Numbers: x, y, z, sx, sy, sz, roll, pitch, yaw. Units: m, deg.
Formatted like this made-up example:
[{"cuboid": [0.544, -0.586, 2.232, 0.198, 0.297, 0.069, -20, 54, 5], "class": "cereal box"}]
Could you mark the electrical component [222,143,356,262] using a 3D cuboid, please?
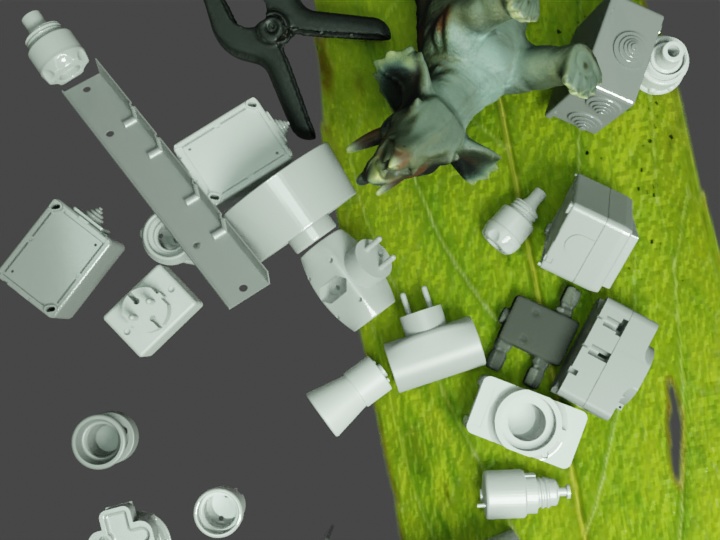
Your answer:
[{"cuboid": [-0.053, -0.049, 0.883, 0.108, 0.108, 0.060, -36, 93, -1], "class": "electrical component"}]

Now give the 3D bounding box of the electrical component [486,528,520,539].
[{"cuboid": [0.072, 0.274, 0.867, 0.150, 0.089, 0.061, -24, 86, 0], "class": "electrical component"}]

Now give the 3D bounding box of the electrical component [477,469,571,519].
[{"cuboid": [0.135, 0.186, 0.896, 0.078, 0.040, 0.040, -3, 87, 1], "class": "electrical component"}]

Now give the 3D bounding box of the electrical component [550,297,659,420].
[{"cuboid": [0.206, 0.075, 0.895, 0.056, 0.050, 0.089, 28, 88, 3], "class": "electrical component"}]

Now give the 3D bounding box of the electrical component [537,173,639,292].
[{"cuboid": [0.190, -0.032, 0.885, 0.061, 0.096, 0.061, 26, 117, 3], "class": "electrical component"}]

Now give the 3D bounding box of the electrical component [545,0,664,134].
[{"cuboid": [0.201, -0.168, 0.885, 0.048, 0.100, 0.099, 23, 78, -5], "class": "electrical component"}]

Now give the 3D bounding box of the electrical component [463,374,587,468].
[{"cuboid": [0.136, 0.125, 0.891, 0.089, 0.055, 0.050, 21, 87, 2], "class": "electrical component"}]

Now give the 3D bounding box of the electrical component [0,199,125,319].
[{"cuboid": [-0.245, -0.013, 0.905, 0.062, 0.061, 0.096, 37, 88, 4], "class": "electrical component"}]

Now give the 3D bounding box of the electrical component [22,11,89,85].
[{"cuboid": [-0.267, -0.194, 0.925, 0.043, 0.043, 0.062, -35, 86, -1], "class": "electrical component"}]

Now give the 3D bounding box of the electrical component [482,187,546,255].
[{"cuboid": [0.134, -0.044, 0.912, 0.035, 0.035, 0.061, 42, 86, 3], "class": "electrical component"}]

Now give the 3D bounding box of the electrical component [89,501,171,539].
[{"cuboid": [-0.189, 0.231, 0.891, 0.058, 0.057, 0.078, -15, 86, 0], "class": "electrical component"}]

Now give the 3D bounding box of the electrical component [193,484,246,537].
[{"cuboid": [-0.115, 0.199, 0.897, 0.040, 0.046, 0.040, 0, 86, 1], "class": "electrical component"}]

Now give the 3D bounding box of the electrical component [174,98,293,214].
[{"cuboid": [-0.101, -0.097, 0.911, 0.096, 0.061, 0.061, -33, 86, -9], "class": "electrical component"}]

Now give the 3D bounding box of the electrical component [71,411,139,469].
[{"cuboid": [-0.212, 0.141, 0.898, 0.045, 0.055, 0.045, 0, 86, 1], "class": "electrical component"}]

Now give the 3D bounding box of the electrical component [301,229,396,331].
[{"cuboid": [0.000, 0.000, 0.896, 0.077, 0.043, 0.079, 53, 132, 3], "class": "electrical component"}]

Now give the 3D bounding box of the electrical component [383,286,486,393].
[{"cuboid": [0.057, 0.054, 0.903, 0.077, 0.043, 0.079, -18, 86, 0], "class": "electrical component"}]

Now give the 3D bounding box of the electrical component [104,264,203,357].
[{"cuboid": [-0.175, 0.034, 0.893, 0.066, 0.076, 0.047, -44, 87, -2], "class": "electrical component"}]

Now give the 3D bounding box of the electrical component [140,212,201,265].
[{"cuboid": [-0.156, -0.027, 0.907, 0.066, 0.055, 0.048, 11, 87, 2], "class": "electrical component"}]

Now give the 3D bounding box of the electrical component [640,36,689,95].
[{"cuboid": [0.255, -0.176, 0.903, 0.048, 0.062, 0.048, 0, 87, 1], "class": "electrical component"}]

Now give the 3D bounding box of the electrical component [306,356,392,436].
[{"cuboid": [-0.007, 0.103, 0.904, 0.065, 0.044, 0.044, -36, 87, -6], "class": "electrical component"}]
